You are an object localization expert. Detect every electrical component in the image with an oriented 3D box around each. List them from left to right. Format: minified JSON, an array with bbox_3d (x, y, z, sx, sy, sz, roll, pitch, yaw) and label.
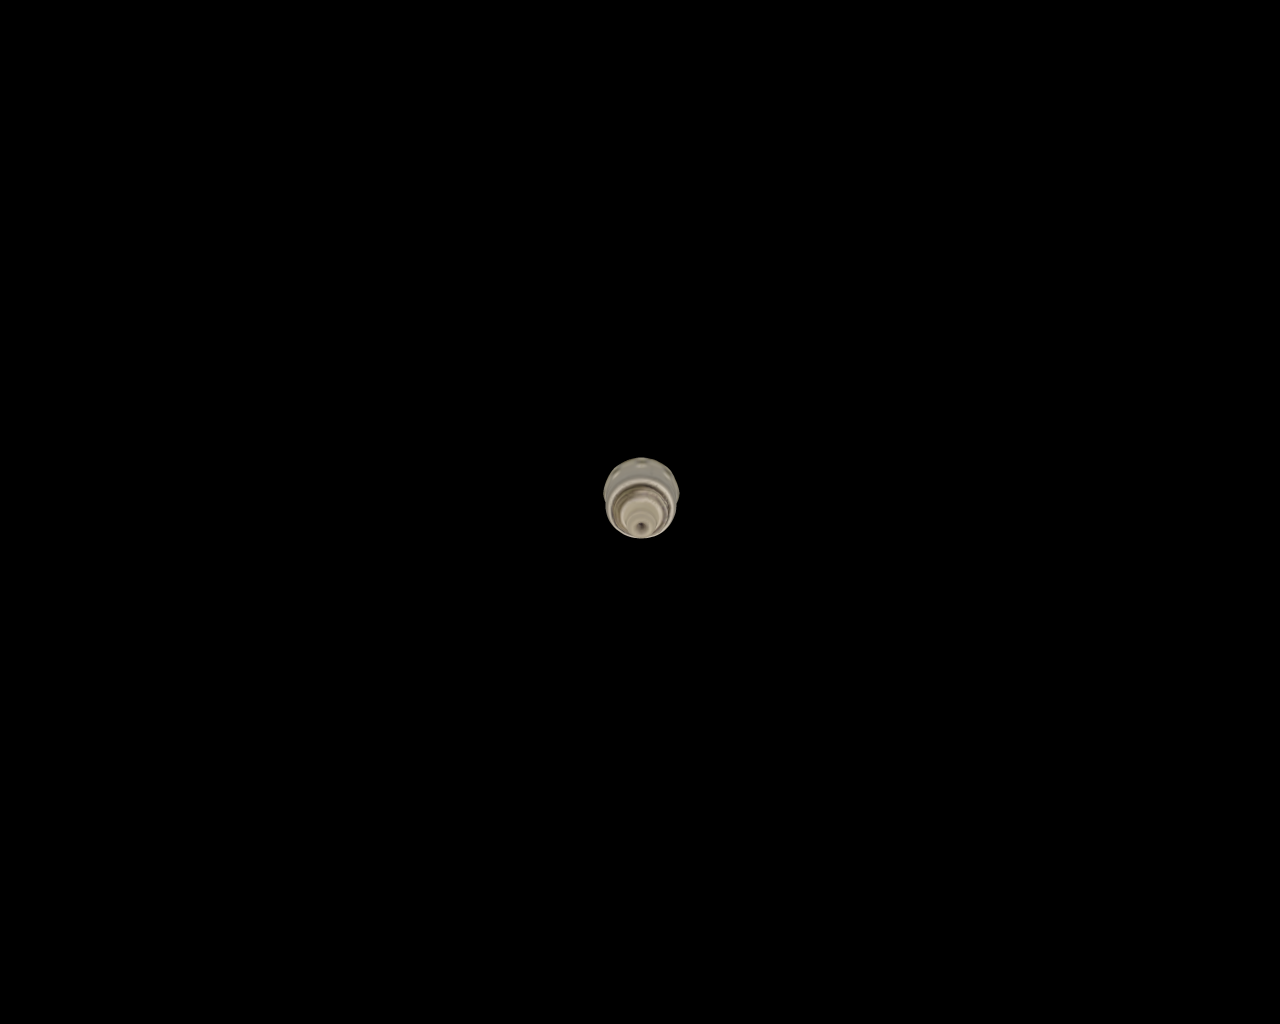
[{"bbox_3d":[0.001,-0.003,0.650,0.048,0.048,0.062,0,24,0],"label":"electrical component"}]
